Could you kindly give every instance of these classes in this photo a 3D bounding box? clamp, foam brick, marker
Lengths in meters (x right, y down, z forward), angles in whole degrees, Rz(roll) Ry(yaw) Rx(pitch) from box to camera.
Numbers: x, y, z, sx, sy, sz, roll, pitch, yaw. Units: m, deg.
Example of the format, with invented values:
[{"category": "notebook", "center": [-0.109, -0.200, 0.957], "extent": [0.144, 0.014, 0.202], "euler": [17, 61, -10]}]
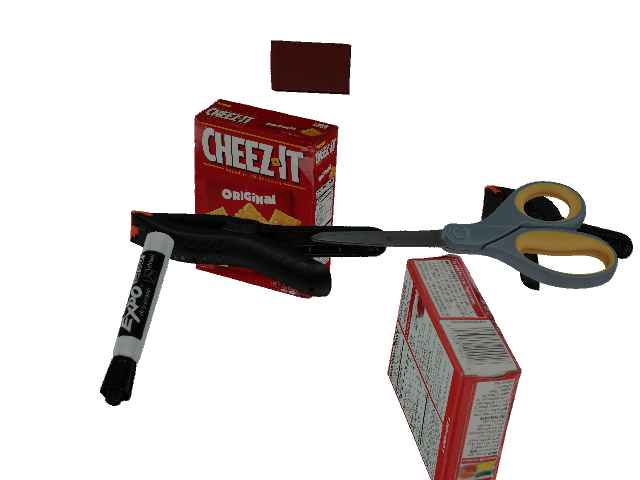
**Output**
[{"category": "clamp", "center": [-0.061, 0.005, 0.854], "extent": [0.210, 0.036, 0.164], "euler": [7, 12, 11]}, {"category": "foam brick", "center": [-0.011, -0.178, 1.096], "extent": [0.078, 0.051, 0.053], "euler": [1, 11, -9]}, {"category": "clamp", "center": [0.225, -0.012, 1.066], "extent": [0.120, 0.039, 0.171], "euler": [-8, 33, -15]}, {"category": "marker", "center": [-0.115, 0.048, 0.669], "extent": [0.020, 0.121, 0.020], "euler": [7, -35, 5]}]

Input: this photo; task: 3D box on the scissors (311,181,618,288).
[{"category": "scissors", "center": [0.099, -0.014, 0.713], "extent": [0.201, 0.096, 0.016], "euler": [12, -42, 0]}]

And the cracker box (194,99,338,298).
[{"category": "cracker box", "center": [-0.070, -0.048, 1.303], "extent": [0.164, 0.214, 0.072], "euler": [15, 32, 20]}]

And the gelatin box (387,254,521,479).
[{"category": "gelatin box", "center": [0.060, 0.061, 0.492], "extent": [0.030, 0.073, 0.089], "euler": [-2, 34, -12]}]
